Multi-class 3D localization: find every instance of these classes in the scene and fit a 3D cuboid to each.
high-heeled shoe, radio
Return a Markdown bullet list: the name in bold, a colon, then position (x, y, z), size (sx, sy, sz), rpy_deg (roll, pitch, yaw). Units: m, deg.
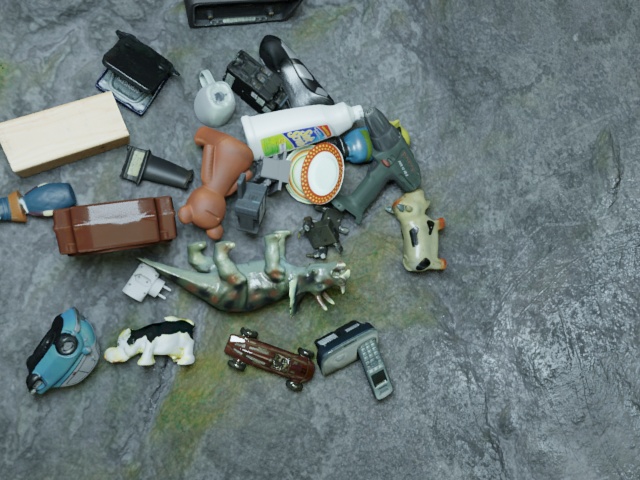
- **high-heeled shoe**: position (-0.040, -0.339, 1.182), size (0.086, 0.145, 0.248), rpy_deg (-34, 132, 18)
- **radio**: position (-0.161, -0.492, 1.092), size (0.230, 0.131, 0.073), rpy_deg (-10, 93, -19)

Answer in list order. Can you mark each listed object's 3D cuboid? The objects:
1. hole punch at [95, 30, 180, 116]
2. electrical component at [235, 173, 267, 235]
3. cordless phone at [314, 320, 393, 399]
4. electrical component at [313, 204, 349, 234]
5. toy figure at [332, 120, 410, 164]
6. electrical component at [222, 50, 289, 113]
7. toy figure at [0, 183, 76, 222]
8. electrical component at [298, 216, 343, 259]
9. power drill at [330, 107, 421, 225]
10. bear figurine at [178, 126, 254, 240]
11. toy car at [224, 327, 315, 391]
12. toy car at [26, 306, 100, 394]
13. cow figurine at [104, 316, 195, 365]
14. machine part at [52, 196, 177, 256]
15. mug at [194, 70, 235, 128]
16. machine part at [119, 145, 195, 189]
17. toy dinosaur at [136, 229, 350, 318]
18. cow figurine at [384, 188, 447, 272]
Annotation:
- **hole punch**: position (-0.365, -0.323, 1.056), size (0.142, 0.092, 0.116), rpy_deg (31, 50, -12)
- **electrical component**: position (-0.134, -0.076, 1.047), size (0.048, 0.119, 0.075), rpy_deg (13, 48, 3)
- **cordless phone**: position (0.078, 0.283, 1.184), size (0.147, 0.089, 0.184), rpy_deg (-25, 101, -18)
- **electrical component**: position (0.025, -0.045, 1.194), size (0.094, 0.021, 0.063), rpy_deg (16, 100, -17)
- **toy figure**: position (0.117, -0.213, 1.208), size (0.180, 0.082, 0.089), rpy_deg (-19, 107, -23)
- **electrical component**: position (-0.131, -0.317, 1.108), size (0.134, 0.115, 0.058), rpy_deg (37, 83, -14)
- **toy figure**: position (-0.539, -0.066, 0.998), size (0.154, 0.064, 0.057), rpy_deg (-16, 132, -14)
- **electrical component**: position (-0.002, -0.005, 1.166), size (0.045, 0.078, 0.102), rpy_deg (-66, 141, -48)
- **power drill**: position (0.104, -0.146, 1.152), size (0.207, 0.086, 0.231), rpy_deg (-50, 131, 4)
- **bear figurine**: position (-0.213, -0.111, 1.067), size (0.120, 0.132, 0.195), rpy_deg (27, 90, -39)
- **toy car**: position (-0.102, 0.252, 1.141), size (0.202, 0.053, 0.089), rpy_deg (24, 85, -18)
- **toy car**: position (-0.466, 0.215, 0.996), size (0.102, 0.109, 0.161), rpy_deg (34, 88, -33)
- **cow figurine**: position (-0.332, 0.198, 1.056), size (0.167, 0.068, 0.098), rpy_deg (5, 82, -21)
- **machine part**: position (-0.368, -0.025, 0.978), size (0.201, 0.201, 0.087), rpy_deg (-11, 94, -19)
- **mug**: position (-0.211, -0.291, 1.085), size (0.081, 0.107, 0.109), rpy_deg (-18, 97, -19)
- **machine part**: position (-0.325, -0.139, 1.082), size (0.139, 0.039, 0.084), rpy_deg (13, 77, -16)
- **toy dinosaur**: position (-0.149, 0.085, 1.099), size (0.405, 0.131, 0.192), rpy_deg (-9, 95, -11)
- **cow figurine**: position (0.220, -0.023, 1.238), size (0.127, 0.085, 0.194), rpy_deg (-3, 91, -24)
